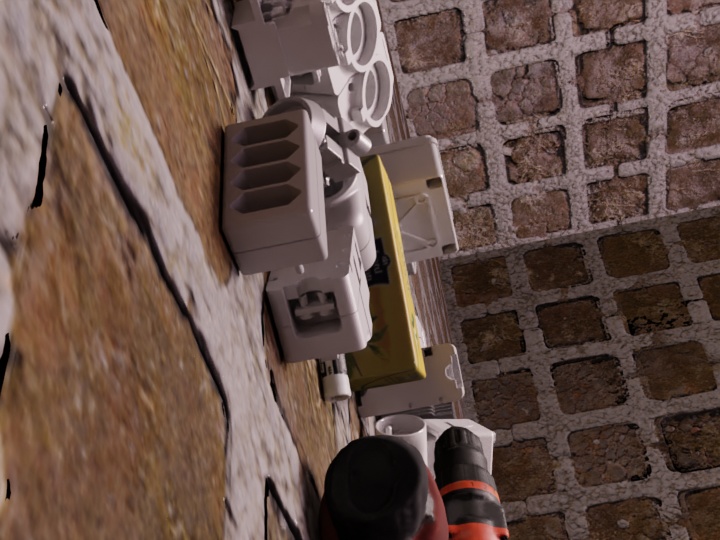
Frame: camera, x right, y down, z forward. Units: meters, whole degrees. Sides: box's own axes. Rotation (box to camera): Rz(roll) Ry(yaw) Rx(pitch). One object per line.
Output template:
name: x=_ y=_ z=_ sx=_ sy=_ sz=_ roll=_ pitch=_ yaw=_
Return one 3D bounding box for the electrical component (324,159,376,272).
electrical component: x=-0.023 y=-0.049 z=0.760 sx=0.059 sy=0.054 sz=0.095 roll=71 pitch=10 yaw=-52

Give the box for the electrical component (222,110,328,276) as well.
electrical component: x=-0.042 y=-0.030 z=0.589 sx=0.075 sy=0.047 sz=0.083 roll=73 pitch=9 yaw=-46

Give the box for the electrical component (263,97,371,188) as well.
electrical component: x=-0.035 y=-0.082 z=0.701 sx=0.055 sy=0.066 sz=0.048 roll=34 pitch=41 yaw=-54

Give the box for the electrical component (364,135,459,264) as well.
electrical component: x=0.026 y=-0.056 z=0.966 sx=0.108 sy=0.109 sz=0.056 roll=71 pitch=8 yaw=-49

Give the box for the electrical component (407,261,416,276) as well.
electrical component: x=0.020 y=-0.039 z=1.110 sx=0.053 sy=0.059 sz=0.095 roll=-75 pitch=153 yaw=-76

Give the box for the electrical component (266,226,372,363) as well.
electrical component: x=-0.023 y=0.017 z=0.661 sx=0.089 sy=0.050 sz=0.055 roll=-85 pitch=163 yaw=-68

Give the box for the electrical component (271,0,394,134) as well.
electrical component: x=-0.025 y=-0.173 z=0.785 sx=0.150 sy=0.062 sz=0.089 roll=73 pitch=34 yaw=-43

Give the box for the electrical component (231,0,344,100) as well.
electrical component: x=-0.046 y=-0.152 z=0.699 sx=0.042 sy=0.064 sz=0.081 roll=-94 pitch=170 yaw=-55

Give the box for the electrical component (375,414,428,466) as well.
electrical component: x=0.032 y=0.161 z=0.926 sx=0.079 sy=0.044 sz=0.077 roll=-123 pitch=-151 yaw=-71

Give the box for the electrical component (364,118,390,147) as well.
electrical component: x=-0.006 y=-0.121 z=0.992 sx=0.076 sy=0.066 sz=0.047 roll=66 pitch=14 yaw=-65

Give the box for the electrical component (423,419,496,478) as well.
electrical component: x=0.079 y=0.184 z=0.955 sx=0.062 sy=0.061 sz=0.096 roll=-168 pitch=-100 yaw=-74

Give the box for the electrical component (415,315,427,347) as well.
electrical component: x=0.041 y=0.087 z=1.101 sx=0.095 sy=0.054 sz=0.059 roll=60 pitch=20 yaw=-72

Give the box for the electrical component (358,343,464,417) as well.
electrical component: x=0.042 y=0.095 z=0.934 sx=0.056 sy=0.089 sz=0.050 roll=33 pitch=46 yaw=-81
